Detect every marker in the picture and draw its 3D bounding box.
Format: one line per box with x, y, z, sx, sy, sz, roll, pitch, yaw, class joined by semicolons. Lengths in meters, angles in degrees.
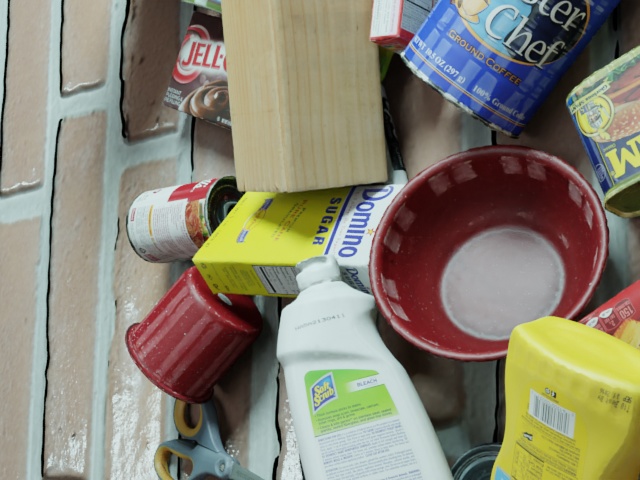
0.049;-0.092;0.841;0.020;0.020;0.121;-25;68;34;marker

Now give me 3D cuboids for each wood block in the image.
-0.015;-0.142;0.810;0.091;0.090;0.206;7;104;61;wood block

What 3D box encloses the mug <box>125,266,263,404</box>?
-0.105;0.070;0.902;0.082;0.093;0.117;-48;31;17;mug

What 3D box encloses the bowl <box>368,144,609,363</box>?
0.117;0.017;0.724;0.162;0.055;0.162;-11;58;18;bowl

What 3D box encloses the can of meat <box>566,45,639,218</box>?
0.216;-0.075;0.680;0.102;0.057;0.084;-31;62;31;can of meat

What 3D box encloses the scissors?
-0.078;0.168;0.879;0.202;0.016;0.096;-13;67;49;scissors

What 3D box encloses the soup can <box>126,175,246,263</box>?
-0.111;-0.016;0.927;0.102;0.068;0.068;-7;78;39;soup can

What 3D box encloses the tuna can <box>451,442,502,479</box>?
0.126;0.180;0.724;0.086;0.033;0.086;-8;78;38;tuna can

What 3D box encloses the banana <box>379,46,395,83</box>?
0.019;-0.211;0.867;0.070;0.037;0.198;-39;54;7;banana

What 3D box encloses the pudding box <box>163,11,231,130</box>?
-0.081;-0.146;0.943;0.114;0.039;0.090;24;98;39;pudding box

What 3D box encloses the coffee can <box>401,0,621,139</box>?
0.136;-0.155;0.727;0.103;0.102;0.140;48;112;34;coffee can

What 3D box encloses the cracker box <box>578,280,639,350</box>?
0.262;0.099;0.603;0.164;0.072;0.214;-40;61;28;cracker box

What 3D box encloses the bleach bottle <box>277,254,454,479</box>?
0.036;0.130;0.713;0.102;0.068;0.251;-15;75;0;bleach bottle

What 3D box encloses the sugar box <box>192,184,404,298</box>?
-0.005;0.001;0.825;0.177;0.048;0.093;-3;40;40;sugar box

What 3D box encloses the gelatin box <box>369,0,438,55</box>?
0.072;-0.183;0.803;0.030;0.073;0.089;1;83;39;gelatin box

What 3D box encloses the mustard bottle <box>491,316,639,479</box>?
0.146;0.149;0.636;0.096;0.058;0.192;28;121;45;mustard bottle
